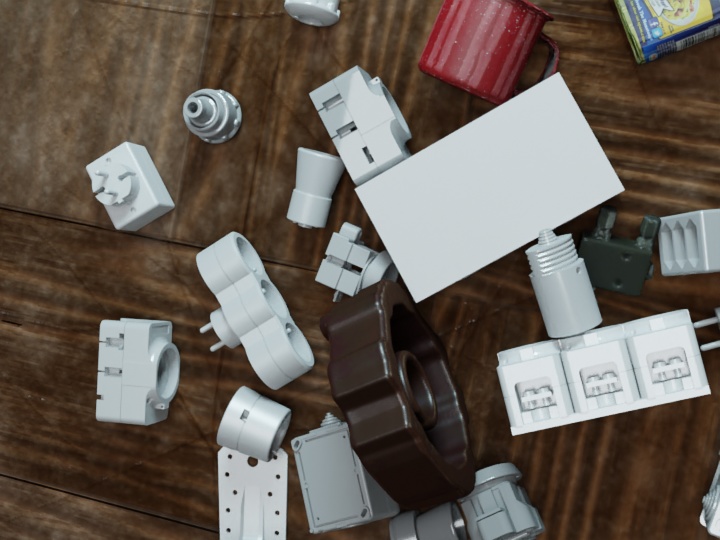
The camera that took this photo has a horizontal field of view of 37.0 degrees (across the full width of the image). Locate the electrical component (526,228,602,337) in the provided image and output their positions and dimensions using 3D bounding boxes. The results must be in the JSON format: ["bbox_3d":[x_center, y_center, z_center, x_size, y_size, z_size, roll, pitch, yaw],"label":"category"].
[{"bbox_3d":[0.156,0.007,0.837,0.043,0.043,0.081,-17,97,13],"label":"electrical component"}]

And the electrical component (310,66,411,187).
[{"bbox_3d":[0.006,-0.122,0.915,0.056,0.050,0.089,-28,83,12],"label":"electrical component"}]

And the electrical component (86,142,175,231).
[{"bbox_3d":[-0.212,-0.075,0.955,0.047,0.077,0.065,-29,83,12],"label":"electrical component"}]

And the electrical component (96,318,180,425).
[{"bbox_3d":[-0.198,0.090,0.964,0.056,0.050,0.089,3,91,14],"label":"electrical component"}]

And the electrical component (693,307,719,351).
[{"bbox_3d":[0.304,0.042,0.844,0.079,0.044,0.077,-18,86,13],"label":"electrical component"}]

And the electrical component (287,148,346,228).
[{"bbox_3d":[-0.040,-0.069,0.931,0.044,0.044,0.065,17,98,13],"label":"electrical component"}]

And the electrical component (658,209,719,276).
[{"bbox_3d":[0.285,-0.023,0.842,0.077,0.066,0.047,-5,88,-15],"label":"electrical component"}]

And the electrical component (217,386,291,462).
[{"bbox_3d":[-0.091,0.135,0.936,0.047,0.055,0.055,22,95,9],"label":"electrical component"}]

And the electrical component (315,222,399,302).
[{"bbox_3d":[0.000,0.000,0.919,0.055,0.048,0.066,23,95,20],"label":"electrical component"}]

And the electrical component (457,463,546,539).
[{"bbox_3d":[0.113,0.194,0.878,0.058,0.078,0.057,-28,64,15],"label":"electrical component"}]

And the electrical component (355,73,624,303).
[{"bbox_3d":[0.106,-0.065,0.882,0.186,0.060,0.105,-29,86,11],"label":"electrical component"}]

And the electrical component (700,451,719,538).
[{"bbox_3d":[0.323,0.176,0.836,0.100,0.048,0.099,19,94,13],"label":"electrical component"}]

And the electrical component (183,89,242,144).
[{"bbox_3d":[-0.135,-0.138,0.943,0.048,0.062,0.048,0,90,14],"label":"electrical component"}]

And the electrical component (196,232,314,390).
[{"bbox_3d":[-0.105,0.044,0.940,0.074,0.052,0.138,-32,83,12],"label":"electrical component"}]

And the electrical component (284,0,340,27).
[{"bbox_3d":[-0.036,-0.245,0.930,0.048,0.048,0.062,12,86,14],"label":"electrical component"}]

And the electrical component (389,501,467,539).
[{"bbox_3d":[0.058,0.221,0.903,0.055,0.045,0.045,-18,85,13],"label":"electrical component"}]

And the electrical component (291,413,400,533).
[{"bbox_3d":[-0.011,0.168,0.909,0.062,0.061,0.096,-21,73,26],"label":"electrical component"}]

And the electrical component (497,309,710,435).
[{"bbox_3d":[0.190,0.079,0.848,0.150,0.089,0.061,-14,86,13],"label":"electrical component"}]
